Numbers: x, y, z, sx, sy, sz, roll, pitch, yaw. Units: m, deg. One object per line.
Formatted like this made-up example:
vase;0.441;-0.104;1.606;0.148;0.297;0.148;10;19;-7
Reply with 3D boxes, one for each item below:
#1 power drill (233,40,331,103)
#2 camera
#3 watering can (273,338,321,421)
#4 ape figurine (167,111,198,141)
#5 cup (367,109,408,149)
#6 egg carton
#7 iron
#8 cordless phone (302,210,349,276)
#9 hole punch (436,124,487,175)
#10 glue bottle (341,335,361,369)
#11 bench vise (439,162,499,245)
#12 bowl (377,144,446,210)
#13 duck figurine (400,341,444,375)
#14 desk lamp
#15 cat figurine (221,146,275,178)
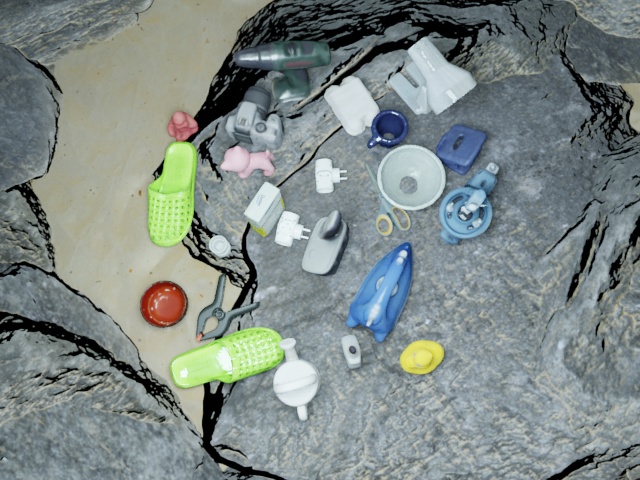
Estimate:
power drill;-0.086;-0.422;1.419;0.229;0.208;0.075;-12;78;-1
camera;-0.157;-0.318;1.454;0.143;0.101;0.137;14;79;5
watering can;-0.056;0.310;1.271;0.101;0.194;0.173;-34;79;-5
ape figurine;-0.353;-0.298;1.460;0.077;0.092;0.076;2;78;2
cup;0.162;-0.259;1.436;0.118;0.095;0.091;-42;80;-7
egg carton;0.086;-0.345;1.469;0.107;0.069;0.150;-32;79;-5
iron;0.159;0.102;1.336;0.118;0.141;0.258;25;80;7
cordless phone;0.012;0.005;1.338;0.094;0.185;0.148;17;79;5
hole punch;0.347;-0.230;1.427;0.101;0.091;0.109;31;81;8
glue bottle;0.072;0.251;1.291;0.037;0.173;0.078;-14;78;-1
bench vise;0.350;-0.102;1.334;0.121;0.220;0.207;14;79;5
bowl;0.223;-0.146;1.421;0.167;0.075;0.167;0;78;2
duck figurine;0.240;0.271;1.326;0.104;0.086;0.077;-19;78;-2
desk lamp;0.271;-0.388;1.400;0.118;0.213;0.203;-39;80;-6
cat figurine;-0.181;-0.201;1.421;0.128;0.118;0.067;-9;78;0
